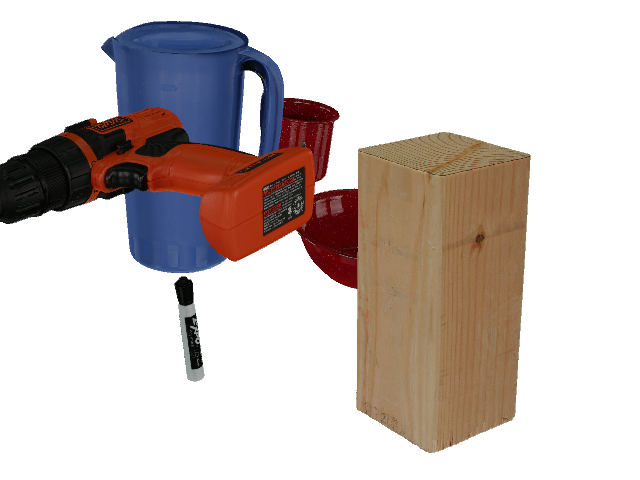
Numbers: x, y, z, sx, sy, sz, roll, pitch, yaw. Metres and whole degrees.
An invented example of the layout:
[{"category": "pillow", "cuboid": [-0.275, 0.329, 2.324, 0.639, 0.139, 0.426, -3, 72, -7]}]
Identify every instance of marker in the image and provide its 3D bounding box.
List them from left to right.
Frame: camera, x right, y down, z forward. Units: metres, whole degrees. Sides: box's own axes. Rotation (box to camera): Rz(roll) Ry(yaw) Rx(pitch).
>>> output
[{"category": "marker", "cuboid": [-0.138, 0.093, 1.122, 0.020, 0.121, 0.020, -3, 26, 1]}]

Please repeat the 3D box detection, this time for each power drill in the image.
[{"category": "power drill", "cuboid": [-0.113, -0.040, 0.730, 0.188, 0.057, 0.184, 17, 31, 30]}]

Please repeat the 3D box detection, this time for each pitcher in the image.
[{"category": "pitcher", "cuboid": [-0.132, -0.093, 1.081, 0.144, 0.243, 0.149, -11, 28, -28]}]

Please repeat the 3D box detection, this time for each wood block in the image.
[{"category": "wood block", "cuboid": [0.087, 0.035, 0.780, 0.090, 0.206, 0.090, -14, 24, -35]}]

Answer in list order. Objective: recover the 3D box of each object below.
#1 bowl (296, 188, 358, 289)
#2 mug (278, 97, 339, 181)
[{"category": "bowl", "cuboid": [0.049, 0.005, 1.076, 0.162, 0.055, 0.162, 5, 27, -3]}, {"category": "mug", "cuboid": [-0.023, -0.124, 1.302, 0.093, 0.081, 0.117, 17, 25, 20]}]
